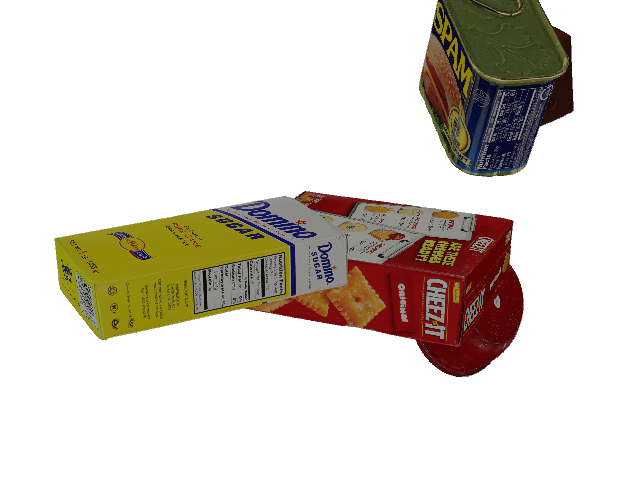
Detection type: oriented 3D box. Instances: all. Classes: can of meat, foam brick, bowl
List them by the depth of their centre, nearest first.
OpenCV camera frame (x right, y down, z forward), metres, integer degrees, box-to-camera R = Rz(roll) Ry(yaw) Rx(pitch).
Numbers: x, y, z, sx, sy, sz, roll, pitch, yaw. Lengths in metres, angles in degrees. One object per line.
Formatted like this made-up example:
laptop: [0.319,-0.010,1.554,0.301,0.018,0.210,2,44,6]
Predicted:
can of meat: [0.099,-0.101,0.641,0.057,0.102,0.084,-7,-38,-12]
foam brick: [0.189,-0.149,0.953,0.053,0.078,0.051,-24,37,-15]
bowl: [0.169,0.067,1.153,0.161,0.162,0.055,0,-5,-40]

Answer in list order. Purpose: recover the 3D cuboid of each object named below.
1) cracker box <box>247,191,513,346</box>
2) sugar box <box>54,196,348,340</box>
cracker box: [0.047,0.021,0.954,0.214,0.072,0.164,9,21,22]
sugar box: [-0.079,0.014,0.717,0.176,0.048,0.093,-15,26,-25]
